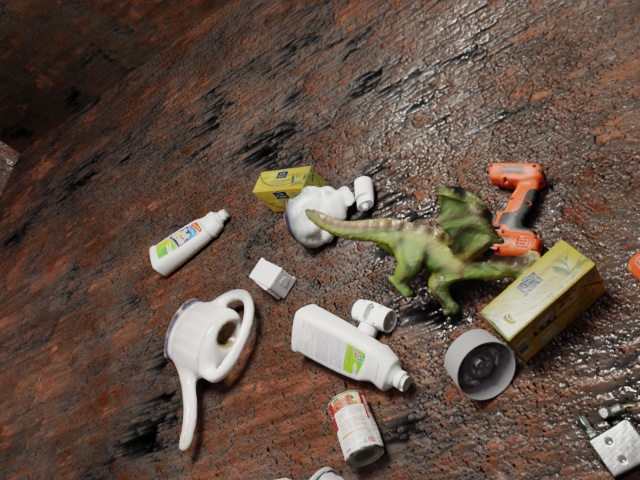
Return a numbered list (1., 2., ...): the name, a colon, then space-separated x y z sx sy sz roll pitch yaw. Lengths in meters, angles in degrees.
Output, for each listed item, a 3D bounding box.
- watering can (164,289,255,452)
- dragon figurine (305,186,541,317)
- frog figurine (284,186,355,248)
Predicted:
1. watering can: -0.269 0.260 1.142 0.224 0.102 0.353 6 62 42
2. dragon figurine: 0.186 -0.011 0.860 0.237 0.410 0.125 -61 4 48
3. frog figurine: 0.004 -0.059 1.173 0.159 0.122 0.138 -18 81 16
